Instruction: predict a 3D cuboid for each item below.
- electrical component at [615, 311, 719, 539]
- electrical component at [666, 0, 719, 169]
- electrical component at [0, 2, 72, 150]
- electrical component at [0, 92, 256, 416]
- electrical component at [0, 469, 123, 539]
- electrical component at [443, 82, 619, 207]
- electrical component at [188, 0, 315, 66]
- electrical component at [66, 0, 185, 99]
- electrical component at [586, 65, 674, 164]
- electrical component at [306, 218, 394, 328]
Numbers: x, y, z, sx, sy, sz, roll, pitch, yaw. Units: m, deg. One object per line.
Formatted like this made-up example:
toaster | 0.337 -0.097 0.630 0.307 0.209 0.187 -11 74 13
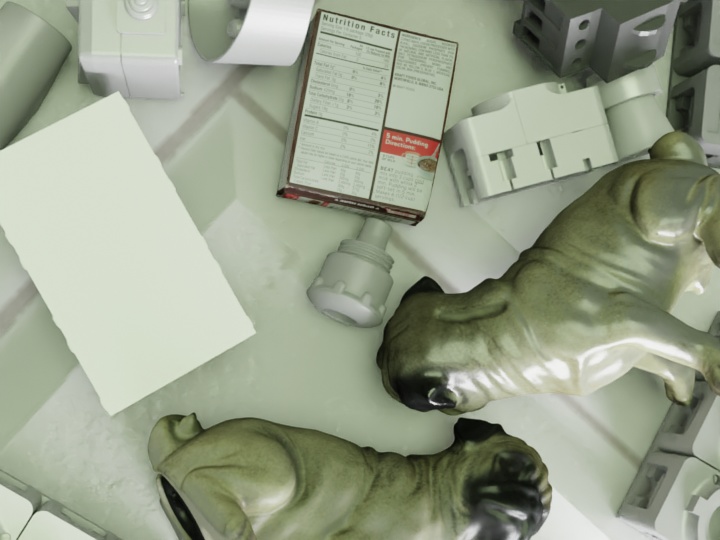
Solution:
electrical component | 0.238 0.109 0.656 0.089 0.062 0.150 31 80 -7
electrical component | 0.298 -0.113 0.688 0.186 0.060 0.105 8 84 -10
electrical component | -0.216 -0.115 0.600 0.079 0.044 0.077 32 80 -7
electrical component | -0.135 -0.007 0.597 0.089 0.062 0.150 -30 91 -12
electrical component | -0.173 0.175 0.574 0.150 0.062 0.089 32 80 -6
electrical component | 0.101 -0.078 0.653 0.089 0.050 0.055 -15 89 -12
electrical component | -0.059 -0.164 0.609 0.064 0.099 0.099 6 84 -16
electrical component | -0.128 -0.135 0.592 0.061 0.096 0.061 0 85 -8
electrical component | 0.169 -0.099 0.670 0.045 0.045 0.055 -17 88 -12
electrical component | 0.000 0.000 0.631 0.048 0.048 0.062 25 74 -8
